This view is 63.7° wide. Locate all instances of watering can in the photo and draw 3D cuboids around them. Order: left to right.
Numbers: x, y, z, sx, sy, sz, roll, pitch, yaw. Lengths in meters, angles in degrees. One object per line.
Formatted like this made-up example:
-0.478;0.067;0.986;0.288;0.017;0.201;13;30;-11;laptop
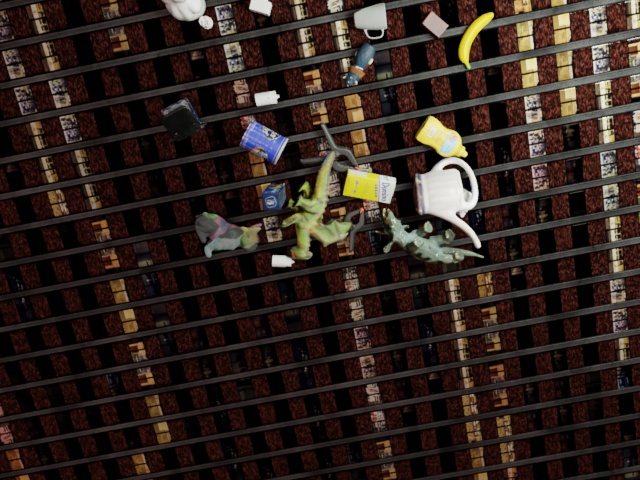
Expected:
0.441;-0.130;1.797;0.224;0.353;0.102;-6;-21;12;watering can

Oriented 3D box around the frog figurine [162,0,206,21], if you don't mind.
-0.445;-0.774;1.663;0.137;0.121;0.161;23;15;-7;frog figurine

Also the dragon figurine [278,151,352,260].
0.006;-0.093;1.856;0.241;0.407;0.124;36;14;-15;dragon figurine
